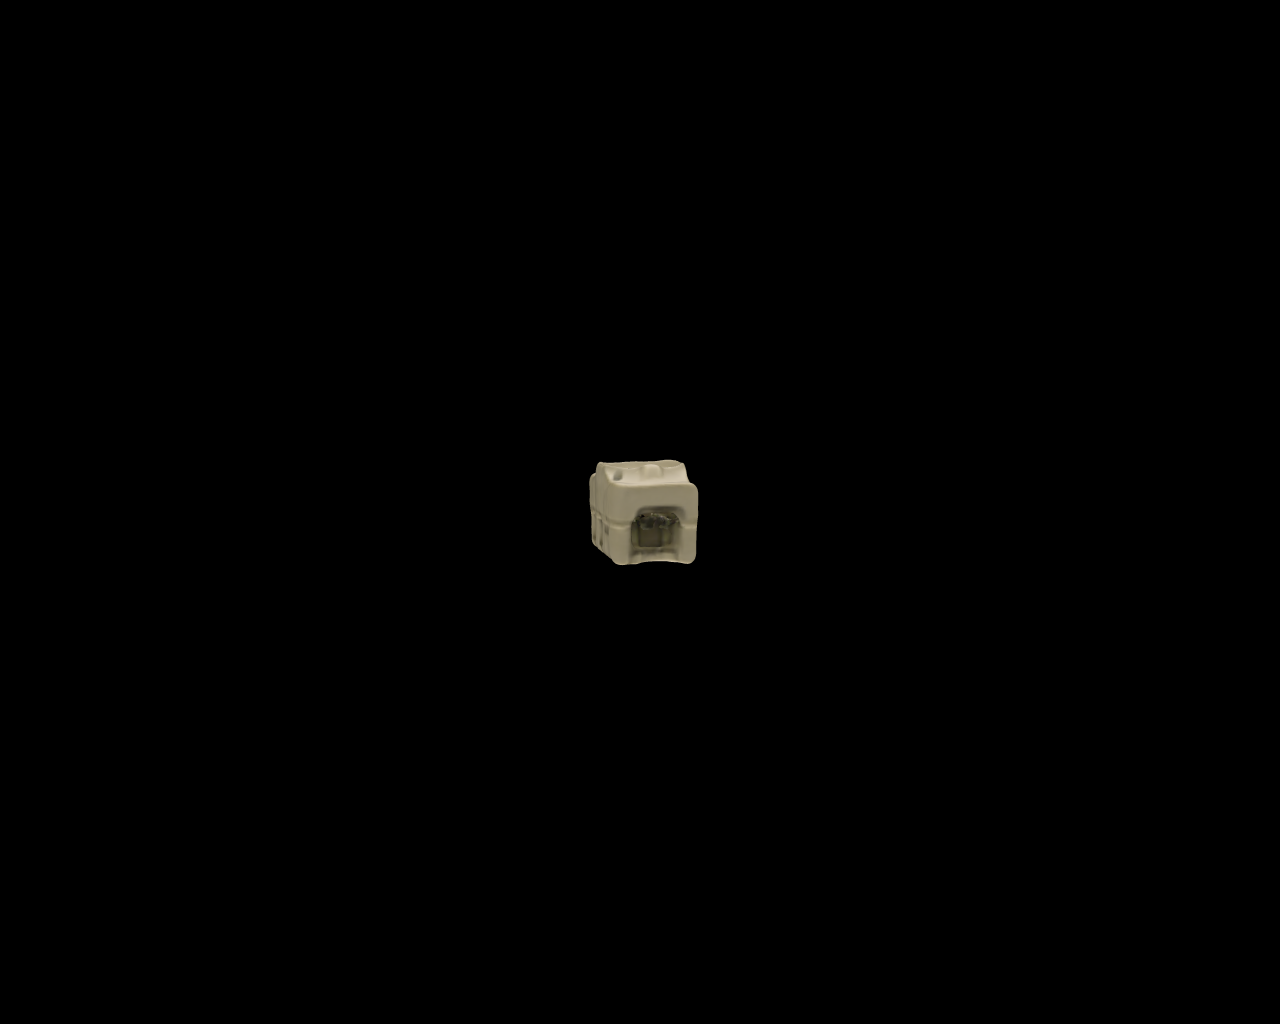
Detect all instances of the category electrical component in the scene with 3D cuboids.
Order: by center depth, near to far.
[{"bbox_3d":[0.001,-0.003,0.650,0.050,0.055,0.089,-1,7,-11],"label":"electrical component"}]
